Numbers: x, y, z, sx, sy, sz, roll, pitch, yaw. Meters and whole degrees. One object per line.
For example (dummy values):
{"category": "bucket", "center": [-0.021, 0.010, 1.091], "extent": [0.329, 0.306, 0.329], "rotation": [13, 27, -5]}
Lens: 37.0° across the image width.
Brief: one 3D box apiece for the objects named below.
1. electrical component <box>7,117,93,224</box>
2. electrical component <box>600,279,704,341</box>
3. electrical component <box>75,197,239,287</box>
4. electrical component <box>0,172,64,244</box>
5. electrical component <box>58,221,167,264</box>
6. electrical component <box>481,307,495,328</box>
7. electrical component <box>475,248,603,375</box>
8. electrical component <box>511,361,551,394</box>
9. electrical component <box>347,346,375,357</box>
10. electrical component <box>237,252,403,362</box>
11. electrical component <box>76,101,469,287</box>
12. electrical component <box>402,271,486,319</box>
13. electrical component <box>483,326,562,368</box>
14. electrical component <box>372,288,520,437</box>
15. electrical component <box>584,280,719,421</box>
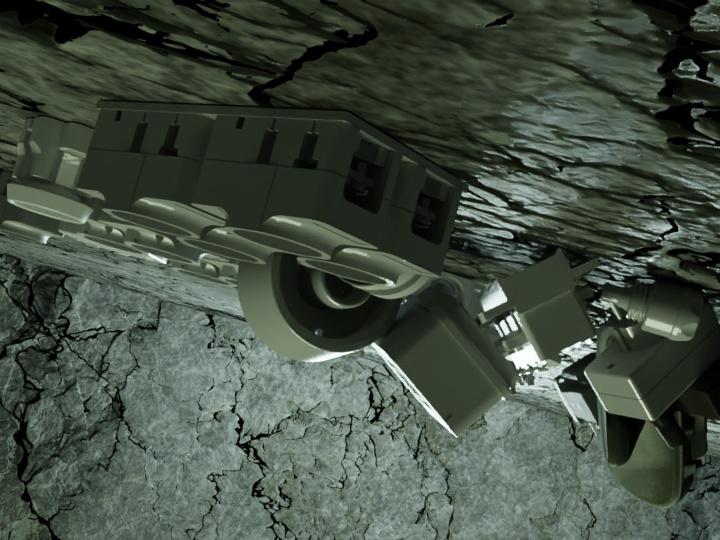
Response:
{"category": "electrical component", "center": [-0.201, -0.065, 0.718], "extent": [0.058, 0.057, 0.078], "rotation": [20, 172, -35]}
{"category": "electrical component", "center": [0.183, 0.022, 0.679], "extent": [0.061, 0.035, 0.035], "rotation": [17, 174, 13]}
{"category": "electrical component", "center": [-0.124, -0.031, 0.811], "extent": [0.105, 0.060, 0.186], "rotation": [10, 171, 38]}
{"category": "electrical component", "center": [-0.320, -0.059, 1.030], "extent": [0.089, 0.055, 0.050], "rotation": [8, 170, 46]}
{"category": "electrical component", "center": [-0.222, -0.042, 0.997], "extent": [0.100, 0.048, 0.099], "rotation": [14, 174, 6]}
{"category": "electrical component", "center": [0.126, 0.035, 0.892], "extent": [0.040, 0.040, 0.046], "rotation": [18, 178, -21]}
{"category": "electrical component", "center": [0.118, 0.031, 0.720], "extent": [0.079, 0.063, 0.121], "rotation": [-26, 173, -2]}
{"category": "electrical component", "center": [0.163, 0.094, 1.171], "extent": [0.063, 0.078, 0.121], "rotation": [-6, 174, -4]}
{"category": "electrical component", "center": [-0.004, 0.058, 1.245], "extent": [0.063, 0.078, 0.121], "rotation": [-6, 178, -15]}
{"category": "electrical component", "center": [-0.021, 0.007, 0.722], "extent": [0.108, 0.108, 0.060], "rotation": [18, 166, -25]}
{"category": "electrical component", "center": [-0.053, -0.041, 0.578], "extent": [0.186, 0.060, 0.105], "rotation": [9, 171, 40]}
{"category": "electrical component", "center": [0.062, 0.022, 0.919], "extent": [0.081, 0.042, 0.064], "rotation": [18, 176, -19]}
{"category": "electrical component", "center": [0.144, 0.055, 0.956], "extent": [0.080, 0.051, 0.080], "rotation": [15, 173, 2]}
{"category": "electrical component", "center": [0.055, 0.060, 0.737], "extent": [0.078, 0.057, 0.113], "rotation": [50, 176, -6]}
{"category": "electrical component", "center": [0.189, 0.043, 0.714], "extent": [0.075, 0.083, 0.047], "rotation": [58, 158, -15]}
